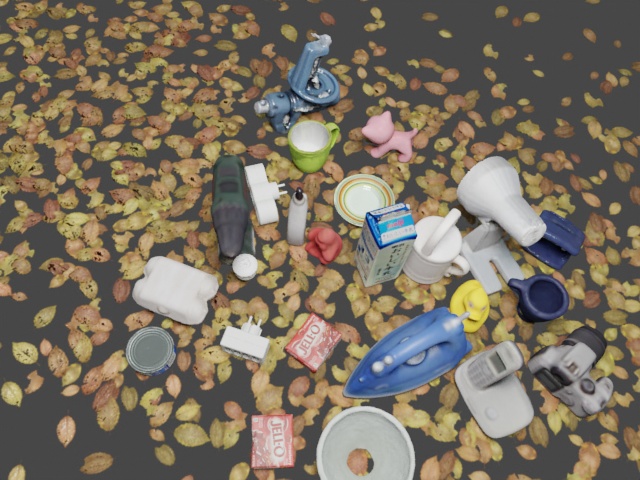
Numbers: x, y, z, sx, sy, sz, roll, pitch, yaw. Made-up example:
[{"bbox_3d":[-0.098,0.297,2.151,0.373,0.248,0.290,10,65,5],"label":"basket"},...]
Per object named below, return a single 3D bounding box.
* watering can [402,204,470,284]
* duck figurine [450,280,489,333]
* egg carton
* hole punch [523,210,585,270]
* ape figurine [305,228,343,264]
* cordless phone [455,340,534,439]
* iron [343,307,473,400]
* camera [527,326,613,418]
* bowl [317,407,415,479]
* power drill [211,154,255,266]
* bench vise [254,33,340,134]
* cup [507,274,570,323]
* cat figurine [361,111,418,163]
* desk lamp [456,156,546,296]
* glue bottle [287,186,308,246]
[{"bbox_3d":[0.215,0.001,1.109,0.172,0.194,0.101,20,64,5],"label":"watering can"},{"bbox_3d":[0.301,0.121,1.118,0.077,0.086,0.104,15,64,3],"label":"duck figurine"},{"bbox_3d":[-0.274,0.096,1.090,0.150,0.069,0.107,19,64,5],"label":"egg carton"},{"bbox_3d":[0.493,-0.012,1.197,0.108,0.091,0.101,34,66,12],"label":"hole punch"},{"bbox_3d":[0.011,0.004,1.147,0.076,0.092,0.077,-8,65,-8],"label":"ape figurine"},{"bbox_3d":[0.320,0.257,0.997,0.094,0.185,0.147,-24,68,-15],"label":"cordless phone"},{"bbox_3d":[0.159,0.205,1.033,0.259,0.141,0.118,-26,69,-16],"label":"iron"},{"bbox_3d":[0.490,0.233,1.070,0.137,0.101,0.143,-38,72,-20],"label":"camera"},{"bbox_3d":[0.074,0.375,0.979,0.167,0.075,0.167,2,64,-4],"label":"bowl"},{"bbox_3d":[-0.165,-0.034,1.086,0.075,0.208,0.229,-5,64,-7],"label":"power drill"},{"bbox_3d":[-0.037,-0.330,1.236,0.121,0.220,0.208,39,67,14],"label":"bench vise"},{"bbox_3d":[0.412,0.120,1.123,0.117,0.095,0.092,25,65,8],"label":"cup"},{"bbox_3d":[0.152,-0.234,1.262,0.128,0.118,0.067,6,63,-2],"label":"cat figurine"},{"bbox_3d":[0.350,-0.030,1.125,0.118,0.213,0.203,-21,67,-14],"label":"desk lamp"},{"bbox_3d":[-0.043,-0.057,1.127,0.037,0.173,0.078,6,63,-1],"label":"glue bottle"}]
